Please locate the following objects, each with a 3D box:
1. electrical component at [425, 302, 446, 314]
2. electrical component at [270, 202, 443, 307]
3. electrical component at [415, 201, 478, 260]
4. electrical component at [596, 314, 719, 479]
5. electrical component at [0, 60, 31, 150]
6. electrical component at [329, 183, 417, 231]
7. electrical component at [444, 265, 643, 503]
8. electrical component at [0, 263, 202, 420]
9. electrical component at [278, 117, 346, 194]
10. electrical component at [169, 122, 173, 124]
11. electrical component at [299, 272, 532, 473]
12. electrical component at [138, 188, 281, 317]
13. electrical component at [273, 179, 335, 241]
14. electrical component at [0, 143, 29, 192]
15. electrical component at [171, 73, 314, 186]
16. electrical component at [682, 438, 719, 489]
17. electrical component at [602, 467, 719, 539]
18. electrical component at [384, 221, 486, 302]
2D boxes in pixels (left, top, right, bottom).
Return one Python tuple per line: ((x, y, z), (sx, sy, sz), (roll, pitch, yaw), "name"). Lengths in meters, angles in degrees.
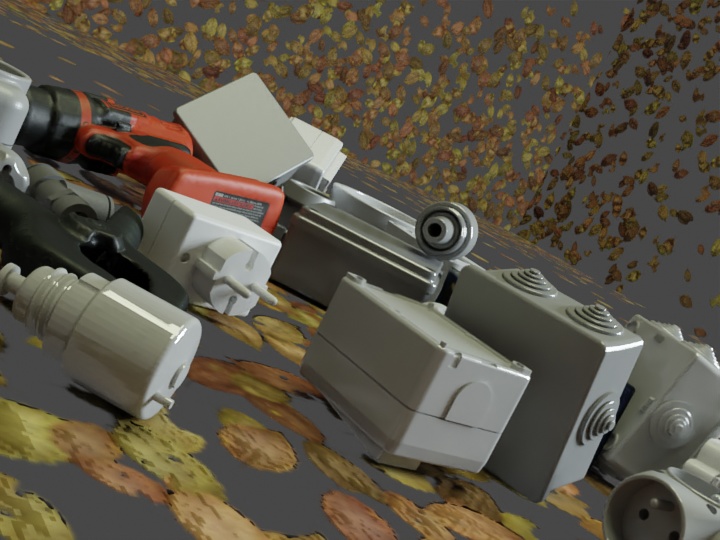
((0.040, 0.045, 0.648), (0.079, 0.044, 0.077), (23, 8, -25), "electrical component")
((0.000, 0.000, 0.771), (0.109, 0.056, 0.109), (27, 8, 4), "electrical component")
((0.060, -0.028, 0.773), (0.043, 0.043, 0.062), (29, 9, 14), "electrical component")
((0.178, 0.082, 0.667), (0.048, 0.099, 0.099), (38, 4, -18), "electrical component")
((-0.230, -0.097, 0.627), (0.054, 0.059, 0.095), (22, 9, -30), "electrical component")
((0.011, -0.029, 0.988), (0.108, 0.060, 0.108), (26, 8, -4), "electrical component")
((0.084, 0.054, 0.543), (0.100, 0.099, 0.048), (32, 22, 35), "electrical component")
((-0.093, 0.021, 0.379), (0.078, 0.040, 0.040), (28, 8, 7), "electrical component")
((-0.059, -0.077, 0.976), (0.061, 0.096, 0.061), (27, 37, 1), "electrical component")
((-0.146, -0.095, 0.928), (0.055, 0.055, 0.047), (19, 15, -46), "electrical component")
((0.018, 0.047, 0.496), (0.062, 0.061, 0.096), (20, 10, -39), "electrical component")
((-0.073, -0.001, 0.565), (0.066, 0.047, 0.077), (18, 11, -47), "electrical component")
((-0.051, -0.040, 0.870), (0.066, 0.055, 0.048), (27, 8, 1), "electrical component")
((-0.193, -0.051, 0.546), (0.035, 0.035, 0.061), (20, 7, -41), "electrical component")
((-0.102, -0.101, 0.882), (0.100, 0.048, 0.099), (-34, 87, -36), "electrical component")
((0.219, 0.134, 0.615), (0.057, 0.058, 0.078), (29, 7, 36), "electrical component")
((0.165, 0.131, 0.498), (0.077, 0.044, 0.079), (20, 10, -41), "electrical component")
((0.062, 0.011, 0.898), (0.078, 0.057, 0.113), (22, 9, -34), "electrical component")
